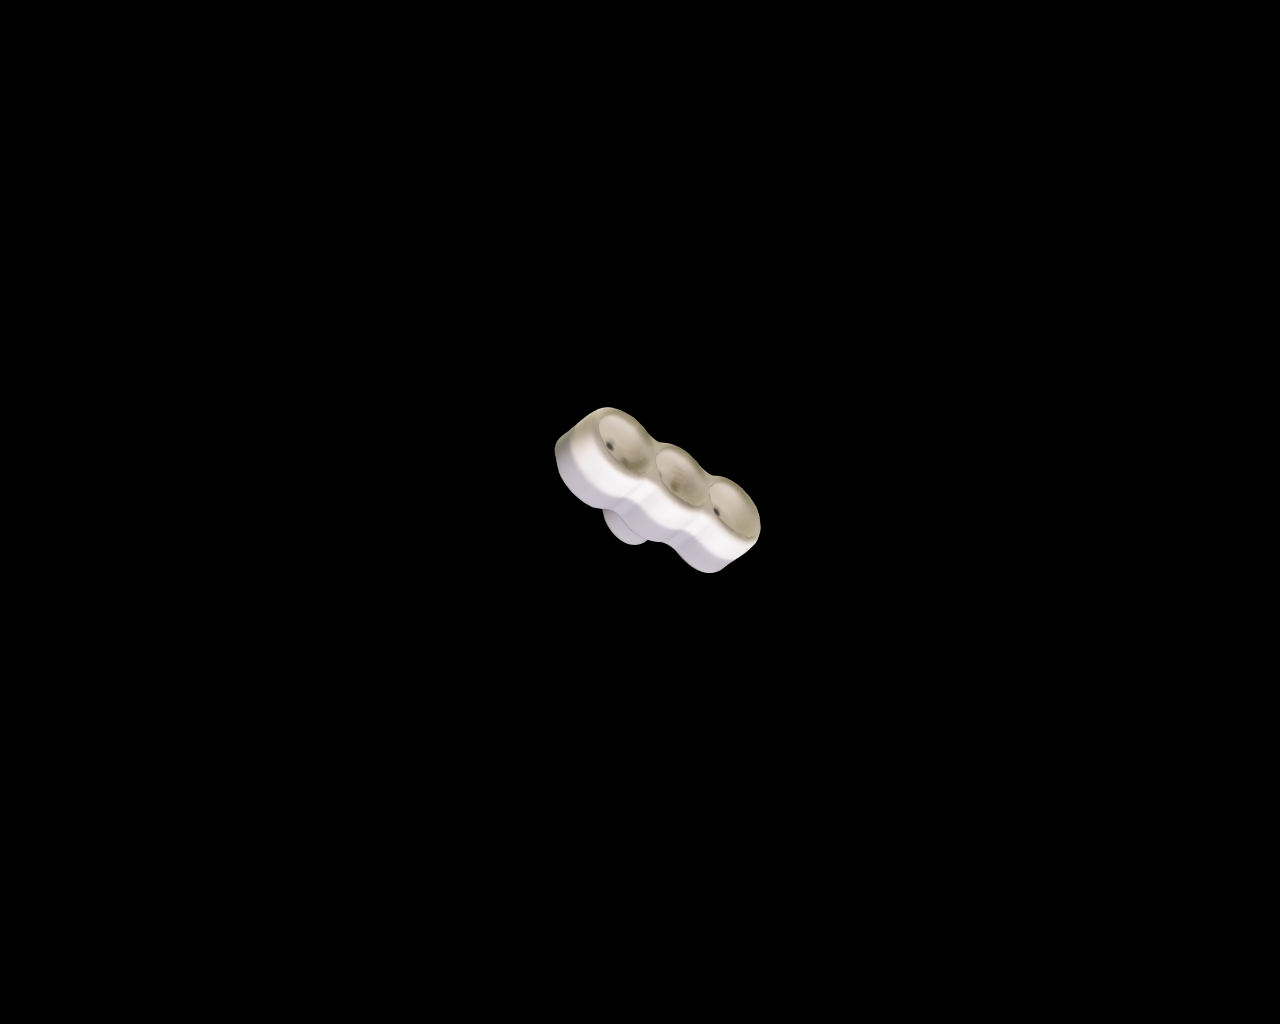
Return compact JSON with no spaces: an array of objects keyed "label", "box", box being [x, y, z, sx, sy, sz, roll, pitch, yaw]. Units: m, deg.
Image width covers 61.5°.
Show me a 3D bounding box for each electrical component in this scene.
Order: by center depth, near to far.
[{"label":"electrical component","box":[0.001,-0.003,0.650,0.138,0.052,0.073,31,-50,-30]}]
